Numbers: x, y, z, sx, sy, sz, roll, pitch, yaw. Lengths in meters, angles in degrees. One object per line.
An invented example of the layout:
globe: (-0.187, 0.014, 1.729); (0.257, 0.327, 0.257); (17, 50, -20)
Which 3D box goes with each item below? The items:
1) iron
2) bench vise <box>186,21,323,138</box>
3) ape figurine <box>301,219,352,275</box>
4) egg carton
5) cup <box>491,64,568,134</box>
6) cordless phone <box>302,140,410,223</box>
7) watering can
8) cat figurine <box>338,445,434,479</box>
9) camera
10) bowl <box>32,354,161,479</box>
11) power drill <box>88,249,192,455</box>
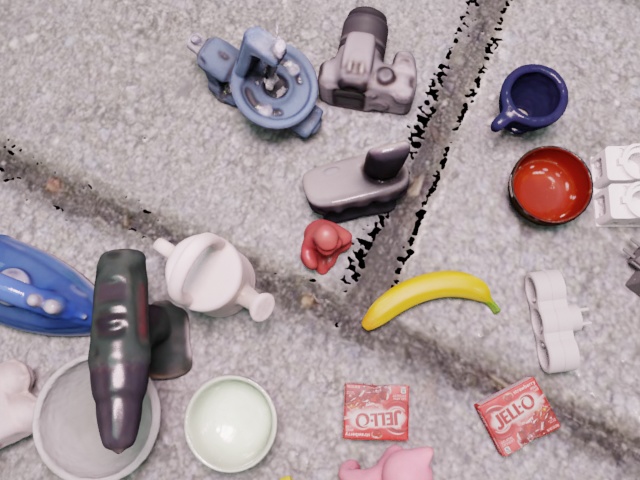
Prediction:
iron: (-0.405, 0.065, 0.767); (0.258, 0.141, 0.119); (20, 81, 5)
bench vise: (-0.098, -0.225, 0.773); (0.207, 0.220, 0.121); (13, 80, 4)
ape figurine: (0.007, 0.003, 0.792); (0.078, 0.092, 0.076); (-14, 79, -1)
egg carton: (-0.451, 0.234, 0.773); (0.150, 0.069, 0.107); (-26, 80, -3)
cup: (0.284, -0.181, 0.818); (0.118, 0.095, 0.091); (-39, 80, -5)
cordless phone: (0.049, -0.091, 0.762); (0.147, 0.185, 0.094); (-17, 79, -1)
watering can: (-0.138, 0.045, 0.736); (0.172, 0.194, 0.101); (8, 80, 3)
cat figurine: (0.088, 0.304, 0.720); (0.128, 0.118, 0.067); (-22, 79, -2)
camera: (0.076, -0.269, 0.837); (0.143, 0.101, 0.137); (10, 80, 4)
bowl: (-0.285, 0.235, 0.765); (0.167, 0.075, 0.167); (0, 79, 2)
power drill: (-0.223, 0.132, 0.715); (0.075, 0.208, 0.229); (-9, 79, 0)
